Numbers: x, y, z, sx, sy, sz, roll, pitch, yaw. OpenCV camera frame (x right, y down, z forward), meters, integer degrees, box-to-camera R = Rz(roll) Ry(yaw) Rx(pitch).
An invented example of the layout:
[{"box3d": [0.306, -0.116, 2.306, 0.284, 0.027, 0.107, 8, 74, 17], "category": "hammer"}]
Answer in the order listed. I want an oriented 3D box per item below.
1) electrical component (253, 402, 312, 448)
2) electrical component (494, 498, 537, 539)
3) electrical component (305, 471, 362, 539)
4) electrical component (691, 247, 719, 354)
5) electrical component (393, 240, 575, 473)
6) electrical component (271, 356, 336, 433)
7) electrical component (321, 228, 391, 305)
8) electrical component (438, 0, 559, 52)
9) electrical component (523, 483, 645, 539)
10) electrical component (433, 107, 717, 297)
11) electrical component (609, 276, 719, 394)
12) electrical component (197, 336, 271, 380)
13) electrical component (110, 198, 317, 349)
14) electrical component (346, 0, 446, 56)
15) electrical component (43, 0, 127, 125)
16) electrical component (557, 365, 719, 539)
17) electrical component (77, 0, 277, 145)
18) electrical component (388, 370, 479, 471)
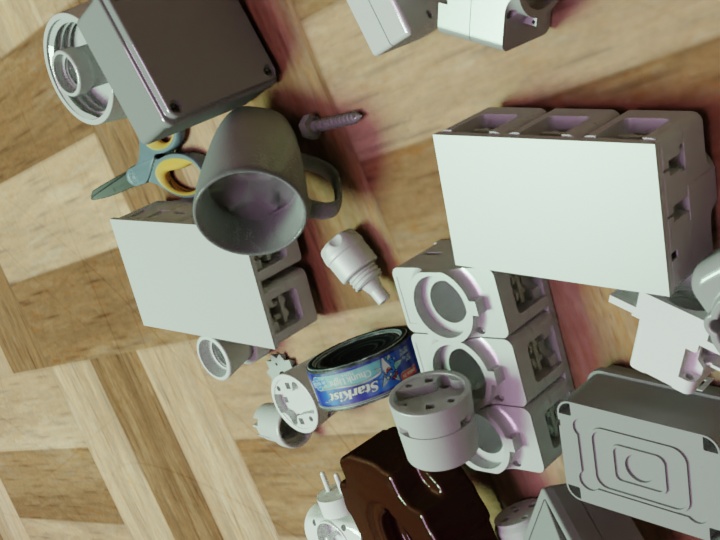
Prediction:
[{"box3d": [-0.071, 0.139, 0.978, 0.046, 0.040, 0.040, 0, 113, 52], "category": "electrical component"}, {"box3d": [0.130, 0.205, 0.803, 0.045, 0.045, 0.055, -18, 99, 50], "category": "electrical component"}, {"box3d": [-0.015, 0.216, 0.961, 0.077, 0.044, 0.079, -5, 109, 48], "category": "electrical component"}, {"box3d": [0.228, 0.024, 0.579, 0.095, 0.059, 0.054, 56, 140, 4], "category": "electrical component"}, {"box3d": [0.087, 0.059, 0.745, 0.089, 0.062, 0.150, 1, 113, 46], "category": "electrical component"}, {"box3d": [-0.040, 0.103, 0.916, 0.055, 0.047, 0.055, 25, 129, 35], "category": "electrical component"}, {"box3d": [0.000, 0.000, 0.822, 0.061, 0.035, 0.035, 51, 140, 8], "category": "electrical component"}, {"box3d": [0.083, -0.177, 0.614, 0.056, 0.050, 0.089, 25, 130, 34], "category": "electrical component"}, {"box3d": [0.151, 0.190, 0.739, 0.096, 0.061, 0.061, -115, 27, -46], "category": "electrical component"}, {"box3d": [0.127, -0.046, 0.639, 0.150, 0.062, 0.089, 9, 120, 43], "category": "electrical component"}, {"box3d": [0.191, 0.035, 0.637, 0.081, 0.042, 0.063, 29, 133, 32], "category": "electrical component"}, {"box3d": [-0.111, 0.067, 0.963, 0.045, 0.055, 0.045, 25, 129, 35], "category": "electrical component"}, {"box3d": [-0.126, -0.002, 0.932, 0.186, 0.060, 0.105, 6, 117, 44], "category": "electrical component"}, {"box3d": [0.028, -0.189, 0.667, 0.076, 0.047, 0.083, -21, 97, 50], "category": "electrical component"}, {"box3d": [-0.231, -0.178, 0.934, 0.108, 0.060, 0.108, 25, 129, 35], "category": "electrical component"}, {"box3d": [0.189, 0.111, 0.674, 0.113, 0.057, 0.078, 10, 120, 43], "category": "electrical component"}, {"box3d": [-0.136, -0.165, 0.806, 0.056, 0.109, 0.108, -25, 94, 53], "category": "electrical component"}, {"box3d": [0.051, 0.101, 0.716, 0.055, 0.055, 0.047, 9, 123, 43], "category": "electrical component"}]
